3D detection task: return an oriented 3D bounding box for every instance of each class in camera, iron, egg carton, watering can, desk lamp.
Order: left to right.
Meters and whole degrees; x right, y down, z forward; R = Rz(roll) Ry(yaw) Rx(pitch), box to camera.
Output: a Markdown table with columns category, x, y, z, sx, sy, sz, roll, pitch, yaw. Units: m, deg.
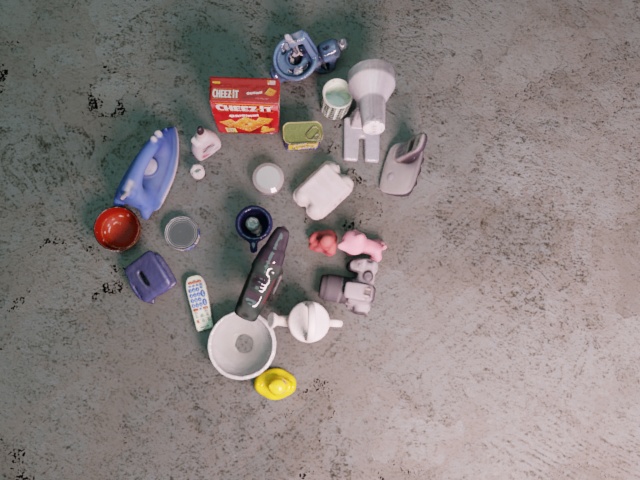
| category | x | y | z | sx | sy | sz | roll | pitch | yaw |
| --- | --- | --- | --- | --- | --- | --- | --- | --- | --- |
| iron | -0.427 | -0.191 | 1.427 | 0.118 | 0.141 | 0.258 | 22 | 81 | -1 |
| watering can | -0.035 | 0.199 | 1.377 | 0.173 | 0.194 | 0.101 | -19 | 84 | -7 |
| egg carton | 0.010 | -0.128 | 1.489 | 0.107 | 0.069 | 0.150 | 44 | 81 | 3 |
| camera | 0.070 | 0.111 | 1.445 | 0.137 | 0.100 | 0.143 | 10 | 81 | -3 |
| desk lamp | 0.124 | -0.322 | 1.452 | 0.118 | 0.213 | 0.203 | 1 | 82 | -4 |

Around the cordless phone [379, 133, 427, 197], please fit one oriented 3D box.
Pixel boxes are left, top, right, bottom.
| category | x | y | z | sx | sy | sz | roll | pitch | yaw |
| --- | --- | --- | --- | --- | --- | --- | --- | --- | --- |
| cordless phone | 0.219 | -0.192 | 1.456 | 0.094 | 0.185 | 0.148 | 14 | 81 | -2 |

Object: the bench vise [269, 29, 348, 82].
| category | x | y | z | sx | sy | sz | roll | pitch | yaw |
| --- | --- | --- | --- | --- | --- | --- | --- | --- | --- |
| bench vise | -0.033 | -0.494 | 1.460 | 0.207 | 0.219 | 0.121 | -37 | 86 | -8 |

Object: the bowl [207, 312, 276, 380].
| category | x | y | z | sx | sy | sz | roll | pitch | yaw |
| --- | --- | --- | --- | --- | --- | --- | --- | --- | --- |
| bowl | -0.190 | 0.259 | 1.417 | 0.167 | 0.074 | 0.167 | 1 | 82 | -4 |

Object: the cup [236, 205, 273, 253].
| category | x | y | z | sx | sy | sz | roll | pitch | yaw |
| --- | --- | --- | --- | --- | --- | --- | --- | --- | --- |
| cup | -0.164 | -0.022 | 1.448 | 0.091 | 0.095 | 0.118 | -1 | 82 | -4 |

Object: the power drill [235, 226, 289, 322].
| category | x | y | z | sx | sy | sz | roll | pitch | yaw |
| --- | --- | --- | --- | --- | --- | --- | --- | --- | --- |
| power drill | -0.134 | 0.084 | 1.378 | 0.075 | 0.208 | 0.230 | 23 | 81 | -1 |

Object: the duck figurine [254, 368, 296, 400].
| category | x | y | z | sx | sy | sz | roll | pitch | yaw |
| --- | --- | --- | --- | --- | --- | --- | --- | --- | --- |
| duck figurine | -0.110 | 0.356 | 1.404 | 0.104 | 0.086 | 0.077 | 5 | 82 | -4 |

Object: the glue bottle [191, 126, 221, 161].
| category | x | y | z | sx | sy | sz | roll | pitch | yaw |
| --- | --- | --- | --- | --- | --- | --- | --- | --- | --- |
| glue bottle | -0.291 | -0.250 | 1.430 | 0.078 | 0.173 | 0.037 | -40 | 86 | -8 |

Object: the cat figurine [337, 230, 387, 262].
| category | x | y | z | sx | sy | sz | roll | pitch | yaw |
| --- | --- | --- | --- | --- | --- | --- | --- | --- | --- |
| cat figurine | 0.108 | 0.011 | 1.453 | 0.128 | 0.117 | 0.067 | 11 | 81 | -3 |

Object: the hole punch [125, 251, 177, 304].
| category | x | y | z | sx | sy | sz | roll | pitch | yaw |
| --- | --- | --- | --- | --- | --- | --- | --- | --- | --- |
| hole punch | -0.421 | 0.094 | 1.413 | 0.101 | 0.091 | 0.108 | -34 | 86 | -8 |

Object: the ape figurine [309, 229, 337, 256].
| category | x | y | z | sx | sy | sz | roll | pitch | yaw |
| --- | --- | --- | --- | --- | --- | --- | --- | --- | --- |
| ape figurine | 0.013 | 0.005 | 1.459 | 0.076 | 0.092 | 0.078 | -35 | 86 | -8 |
